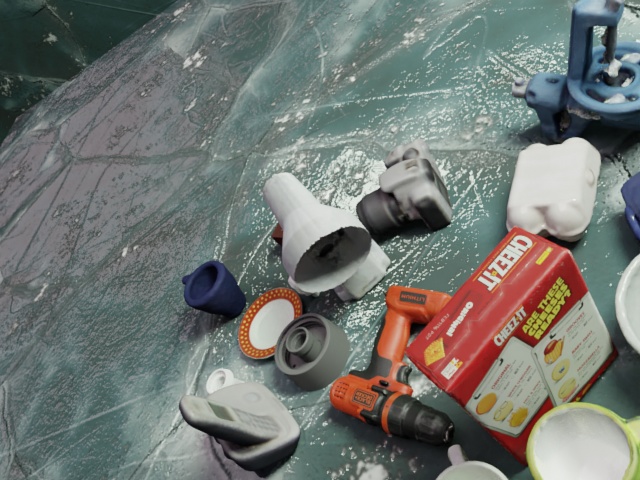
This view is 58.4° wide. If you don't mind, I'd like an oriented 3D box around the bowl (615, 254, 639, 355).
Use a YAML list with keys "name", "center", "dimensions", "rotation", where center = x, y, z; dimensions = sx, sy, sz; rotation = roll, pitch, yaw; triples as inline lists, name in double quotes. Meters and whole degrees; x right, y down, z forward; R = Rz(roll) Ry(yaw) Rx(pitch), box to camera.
- name: "bowl"
  center: [0.385, 0.074, 0.558]
  dimensions: [0.167, 0.075, 0.167]
  rotation: [-23, 44, 24]

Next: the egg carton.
- name: "egg carton"
  center: [0.307, -0.065, 0.752]
  dimensions: [0.107, 0.070, 0.150]
  rotation: [-4, 54, 39]

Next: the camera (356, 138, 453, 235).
- name: "camera"
  center: [0.121, -0.078, 0.899]
  dimensions: [0.136, 0.101, 0.143]
  rotation: [-26, 43, 22]

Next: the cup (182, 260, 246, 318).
- name: "cup"
  center: [-0.187, 0.096, 1.019]
  dimensions: [0.117, 0.095, 0.092]
  rotation: [5, 60, 43]

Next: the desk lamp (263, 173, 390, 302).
- name: "desk lamp"
  center: [0.008, 0.003, 0.837]
  dimensions: [0.118, 0.214, 0.202]
  rotation: [-41, 39, 5]

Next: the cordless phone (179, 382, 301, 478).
- name: "cordless phone"
  center: [-0.126, 0.231, 0.776]
  dimensions: [0.094, 0.186, 0.147]
  rotation: [-51, 40, -8]

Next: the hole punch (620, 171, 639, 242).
- name: "hole punch"
  center: [0.394, -0.041, 0.638]
  dimensions: [0.101, 0.091, 0.108]
  rotation: [-24, 43, 23]

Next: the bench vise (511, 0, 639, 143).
- name: "bench vise"
  center: [0.337, -0.211, 0.733]
  dimensions: [0.206, 0.220, 0.121]
  rotation: [-10, 50, 35]
